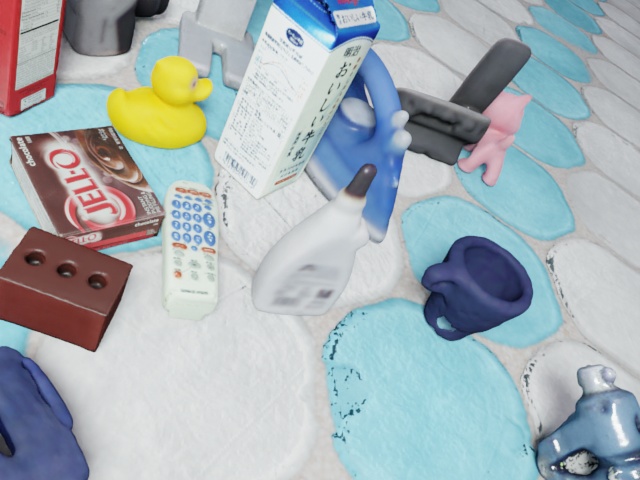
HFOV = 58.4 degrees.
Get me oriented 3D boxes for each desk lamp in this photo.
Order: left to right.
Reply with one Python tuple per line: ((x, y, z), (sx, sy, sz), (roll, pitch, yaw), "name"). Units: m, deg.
((-0.094, -0.330, 0.697), (0.118, 0.213, 0.203), (11, 46, -23), "desk lamp")

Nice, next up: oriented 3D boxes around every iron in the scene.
((0.047, -0.138, 0.656), (0.119, 0.141, 0.258), (-3, 52, -33), "iron")

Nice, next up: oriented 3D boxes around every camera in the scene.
((-0.238, -0.296, 0.661), (0.137, 0.100, 0.143), (-14, 59, -40), "camera")

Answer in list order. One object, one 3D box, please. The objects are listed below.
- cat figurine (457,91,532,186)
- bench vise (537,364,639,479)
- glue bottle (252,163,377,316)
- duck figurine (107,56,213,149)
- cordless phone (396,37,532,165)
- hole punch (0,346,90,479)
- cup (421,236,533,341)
((0.257, -0.161, 0.826), (0.067, 0.117, 0.128), (25, 42, -9), "cat figurine")
((0.279, 0.183, 0.434), (0.122, 0.219, 0.207), (-23, 65, -43), "bench vise")
((0.004, 0.002, 0.472), (0.078, 0.173, 0.037), (9, 47, -25), "glue bottle")
((-0.157, -0.146, 0.579), (0.105, 0.086, 0.077), (-2, 52, -33), "duck figurine")
((0.178, -0.204, 0.767), (0.148, 0.185, 0.094), (11, 46, -22), "cordless phone")
((-0.188, 0.110, 0.312), (0.101, 0.091, 0.108), (-24, 66, -44), "hole punch")
((0.134, 0.056, 0.560), (0.118, 0.095, 0.091), (4, 49, -29), "cup")
